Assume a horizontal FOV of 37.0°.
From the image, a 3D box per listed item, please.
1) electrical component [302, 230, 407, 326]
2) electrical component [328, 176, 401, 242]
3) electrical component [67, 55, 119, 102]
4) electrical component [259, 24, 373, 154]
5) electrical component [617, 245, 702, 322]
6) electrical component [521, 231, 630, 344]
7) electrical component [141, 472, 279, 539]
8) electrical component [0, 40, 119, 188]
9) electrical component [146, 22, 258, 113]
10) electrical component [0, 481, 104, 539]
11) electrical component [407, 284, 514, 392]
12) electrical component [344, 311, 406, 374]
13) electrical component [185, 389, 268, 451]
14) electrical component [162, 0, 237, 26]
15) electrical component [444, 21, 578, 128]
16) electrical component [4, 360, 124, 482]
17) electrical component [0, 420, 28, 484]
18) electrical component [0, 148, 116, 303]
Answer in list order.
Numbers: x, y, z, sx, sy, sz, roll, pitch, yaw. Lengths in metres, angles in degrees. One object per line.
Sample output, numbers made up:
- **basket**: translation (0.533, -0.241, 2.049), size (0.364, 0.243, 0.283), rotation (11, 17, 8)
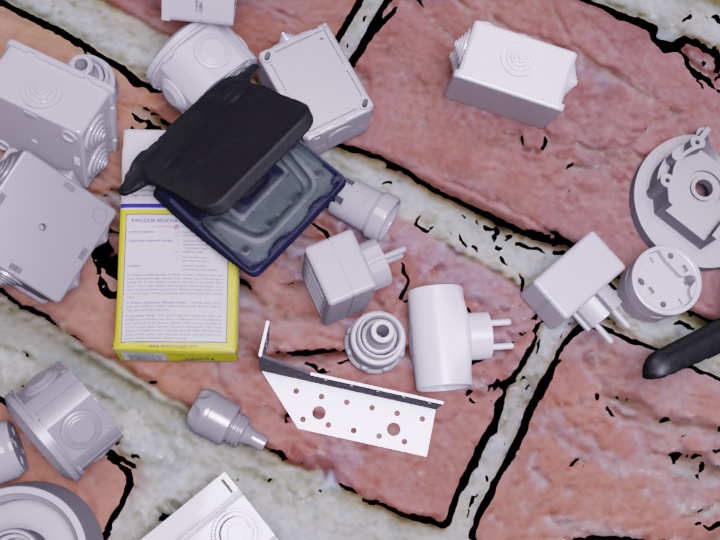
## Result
- **electrical component**: translation (0.000, 0.000, 0.816), size (0.076, 0.083, 0.047), rotation (-23, 79, -10)
- **electrical component**: translation (0.003, -0.049, 0.852), size (0.046, 0.040, 0.040), rotation (29, 76, 9)
- **electrical component**: translation (-0.214, -0.148, 0.845), size (0.043, 0.062, 0.043), rotation (1, 76, -5)
- **electrical component**: translation (-0.040, -0.145, 0.859), size (0.062, 0.061, 0.096), rotation (-27, 80, -11)
- **electrical component**: translation (0.235, 0.013, 0.851), size (0.055, 0.047, 0.055), rotation (1, 76, -4)
- **electrical component**: translation (0.179, 0.023, 0.845), size (0.066, 0.047, 0.076), rotation (-39, 83, -13)
- **electrical component**: translation (-0.119, 0.214, 0.766), size (0.121, 0.063, 0.078), rotation (-38, 82, -12)
- **electrical component**: translation (-0.236, -0.115, 0.818), size (0.100, 0.099, 0.048), rotation (25, 63, 1)
- **electrical component**: translation (-0.124, -0.160, 0.847), size (0.080, 0.080, 0.051), rotation (-41, 88, -12)
- **electrical component**: translation (-0.240, 0.203, 0.759), size (0.108, 0.060, 0.108), rotation (1, 77, -5)
- **electrical component**: translation (0.079, 0.052, 0.831), size (0.079, 0.043, 0.077), rotation (-3, 77, -6)
- **electrical component**: translation (0.014, 0.052, 0.816), size (0.048, 0.062, 0.048), rotation (1, 77, -5)
- **electrical component**: translation (-0.098, 0.116, 0.806), size (0.061, 0.035, 0.035), rotation (28, 76, 0)
- **electrical component**: translation (-0.113, -0.262, 0.830), size (0.062, 0.089, 0.150), rotation (5, 38, -5)
- **electrical component**: translation (0.119, -0.155, 0.856), size (0.100, 0.099, 0.048), rotation (18, 89, 0)
- **electrical component**: translation (-0.214, 0.109, 0.776), size (0.051, 0.080, 0.080), rotation (-40, 83, -18)
- **electrical component**: translation (-0.276, 0.138, 0.780), size (0.055, 0.045, 0.045), rotation (-21, 79, -10)
- **electrical component**: translation (-0.243, -0.032, 0.803), size (0.100, 0.048, 0.099), rotation (37, 74, -27)
